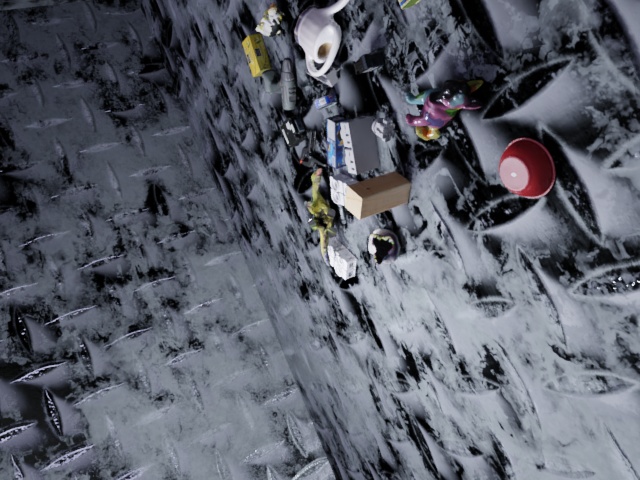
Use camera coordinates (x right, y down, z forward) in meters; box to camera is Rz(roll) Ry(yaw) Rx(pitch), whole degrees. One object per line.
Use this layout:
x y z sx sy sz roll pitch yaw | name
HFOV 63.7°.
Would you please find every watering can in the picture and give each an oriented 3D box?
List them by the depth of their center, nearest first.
0.015 -0.756 1.814 0.228 0.104 0.340 54 135 35 | watering can

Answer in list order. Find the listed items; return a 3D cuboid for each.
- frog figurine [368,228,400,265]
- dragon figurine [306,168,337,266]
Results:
0.242 0.023 1.941 0.138 0.122 0.159 58 -171 5 | frog figurine
0.007 -0.113 2.252 0.248 0.122 0.402 -93 -1 -62 | dragon figurine
